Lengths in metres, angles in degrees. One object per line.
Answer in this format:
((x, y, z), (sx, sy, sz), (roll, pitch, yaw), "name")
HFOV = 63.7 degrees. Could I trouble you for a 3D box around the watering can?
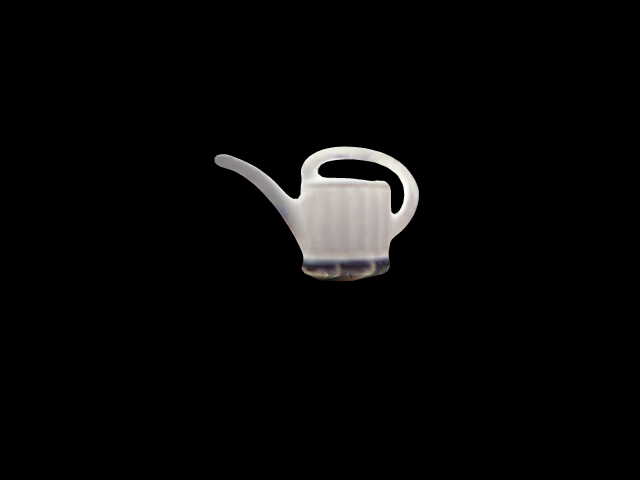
((0.003, -0.043, 0.850), (0.348, 0.224, 0.104), (-1, 1, -15), "watering can")
